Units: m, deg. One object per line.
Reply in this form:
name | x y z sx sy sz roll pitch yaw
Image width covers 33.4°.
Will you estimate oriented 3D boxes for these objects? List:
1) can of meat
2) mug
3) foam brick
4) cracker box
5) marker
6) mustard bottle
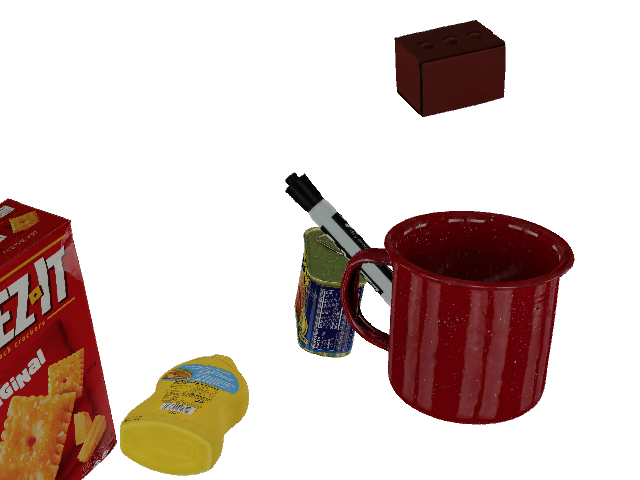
can of meat | 0.008 0.048 1.003 0.057 0.084 0.102 6 29 -7
mug | 0.065 0.037 0.545 0.117 0.081 0.093 10 25 18
foam brick | 0.107 -0.142 0.879 0.078 0.051 0.053 -15 36 -15
cracker box | -0.229 0.105 0.742 0.072 0.214 0.164 16 37 27
marker | 0.018 -0.001 0.756 0.020 0.121 0.020 -42 -2 -2
mustard bottle | -0.126 0.166 1.091 0.096 0.058 0.191 8 21 11
